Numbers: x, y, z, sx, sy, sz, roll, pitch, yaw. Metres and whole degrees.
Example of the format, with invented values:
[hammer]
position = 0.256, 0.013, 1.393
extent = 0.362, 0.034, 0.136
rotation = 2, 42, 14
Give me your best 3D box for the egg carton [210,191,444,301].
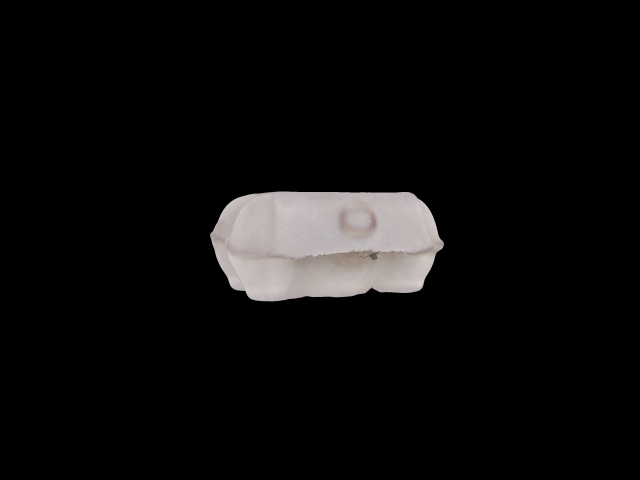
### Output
[egg carton]
position = 0.004, 0.001, 0.400
extent = 0.151, 0.069, 0.107
rotation = -1, 3, -23
